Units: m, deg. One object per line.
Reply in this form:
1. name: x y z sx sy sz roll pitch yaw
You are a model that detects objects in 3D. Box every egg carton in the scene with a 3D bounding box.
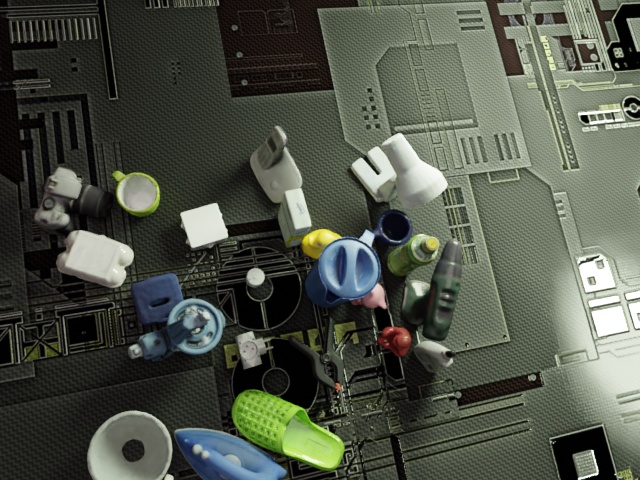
1. egg carton: -0.498 0.041 1.275 0.150 0.069 0.107 18 73 -8

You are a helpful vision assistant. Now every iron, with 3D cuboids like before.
1. iron: -0.196 0.473 1.199 0.258 0.141 0.119 31 72 -4

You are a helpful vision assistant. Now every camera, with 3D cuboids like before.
1. camera: -0.544 -0.082 1.278 0.137 0.100 0.143 15 74 -8

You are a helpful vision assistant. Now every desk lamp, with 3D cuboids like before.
1. desk lamp: 0.191 -0.160 1.402 0.118 0.213 0.203 -39 87 -18

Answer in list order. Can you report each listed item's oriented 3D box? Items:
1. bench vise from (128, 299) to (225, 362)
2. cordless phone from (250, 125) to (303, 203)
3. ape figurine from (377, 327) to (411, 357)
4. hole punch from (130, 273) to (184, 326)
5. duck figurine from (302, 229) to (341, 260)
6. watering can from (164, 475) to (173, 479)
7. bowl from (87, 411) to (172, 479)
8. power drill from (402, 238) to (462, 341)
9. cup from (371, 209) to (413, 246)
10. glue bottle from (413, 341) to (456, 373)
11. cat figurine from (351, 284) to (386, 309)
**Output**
1. bench vise: -0.291 0.205 1.202 0.208 0.219 0.121 -40 87 -18
2. cordless phone: -0.095 -0.181 1.358 0.094 0.185 0.147 -31 85 -17
3. ape figurine: 0.189 0.240 1.368 0.076 0.092 0.078 -17 81 -16
4. hole punch: -0.355 0.134 1.273 0.109 0.091 0.101 -18 81 -16
5. duck figurine: 0.013 0.005 1.389 0.105 0.086 0.077 0 76 -12
6. watering can: -0.324 0.558 1.122 0.101 0.194 0.173 -3 77 -13
7. bowl: -0.393 0.443 1.198 0.167 0.074 0.167 3 76 -12
8. power drill: 0.266 0.126 1.352 0.076 0.208 0.230 12 74 -9
9. cup: 0.161 -0.017 1.423 0.118 0.095 0.091 -19 81 -16
10. glue bottle: 0.277 0.271 1.337 0.037 0.173 0.078 -34 85 -18
11. cat figurine: 0.112 0.112 1.368 0.067 0.117 0.128 -13 79 -15
